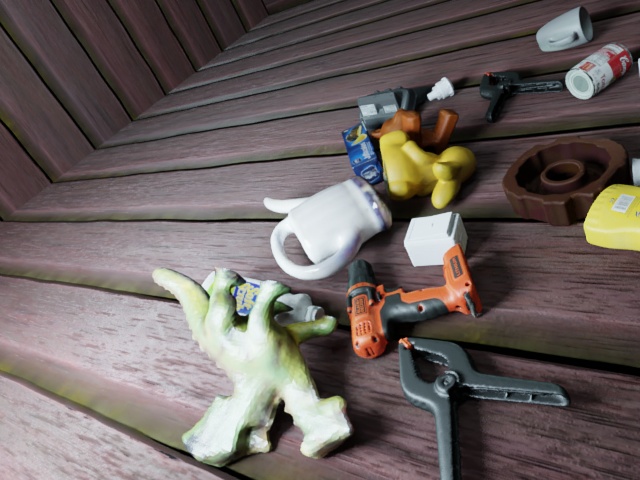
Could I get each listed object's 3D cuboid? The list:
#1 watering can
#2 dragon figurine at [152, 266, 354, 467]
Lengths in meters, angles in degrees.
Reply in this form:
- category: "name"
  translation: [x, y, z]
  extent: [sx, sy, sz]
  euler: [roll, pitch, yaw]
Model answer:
- category: "watering can"
  translation: [0.003, -0.049, 0.969]
  extent: [0.224, 0.102, 0.354]
  euler: [-28, 32, -1]
- category: "dragon figurine"
  translation: [-0.124, 0.176, 0.708]
  extent: [0.411, 0.247, 0.120]
  euler: [7, -24, 31]
